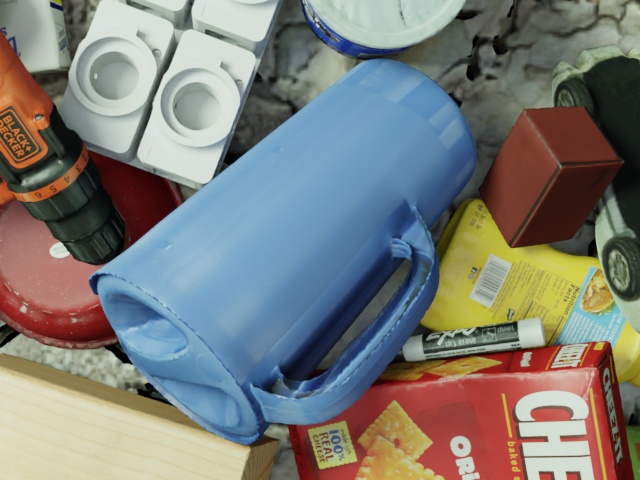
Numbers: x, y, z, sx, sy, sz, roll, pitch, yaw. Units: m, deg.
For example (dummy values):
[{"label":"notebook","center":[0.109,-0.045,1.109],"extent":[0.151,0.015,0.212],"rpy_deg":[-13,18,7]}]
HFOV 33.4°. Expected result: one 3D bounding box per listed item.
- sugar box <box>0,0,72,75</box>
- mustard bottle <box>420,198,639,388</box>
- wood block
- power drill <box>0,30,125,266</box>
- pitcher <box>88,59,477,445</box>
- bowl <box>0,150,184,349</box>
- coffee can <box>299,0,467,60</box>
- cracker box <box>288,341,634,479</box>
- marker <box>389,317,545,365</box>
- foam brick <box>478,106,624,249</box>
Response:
[{"label":"sugar box","center":[-0.227,-0.195,0.709],"extent":[0.093,0.048,0.176],"rpy_deg":[-7,100,1]},{"label":"mustard bottle","center":[0.166,0.053,0.740],"extent":[0.191,0.058,0.096],"rpy_deg":[26,91,-4]},{"label":"wood block","center":[-0.143,0.145,0.699],"extent":[0.206,0.090,0.090],"rpy_deg":[15,86,12]},{"label":"power drill","center":[-0.229,-0.023,0.636],"extent":[0.187,0.057,0.184],"rpy_deg":[-28,127,-2]},{"label":"pitcher","center":[-0.004,0.001,0.650],"extent":[0.149,0.145,0.242],"rpy_deg":[46,64,-3]},{"label":"bowl","center":[-0.171,0.001,0.729],"extent":[0.162,0.055,0.162],"rpy_deg":[0,97,-1]},{"label":"coffee can","center":[0.037,-0.168,0.670],"extent":[0.103,0.140,0.103],"rpy_deg":[0,97,-1]},{"label":"cracker box","center":[0.095,0.163,0.710],"extent":[0.214,0.072,0.164],"rpy_deg":[-8,97,24]},{"label":"marker","center":[0.088,0.069,0.711],"extent":[0.121,0.020,0.020],"rpy_deg":[-10,97,15]},{"label":"foam brick","center":[0.148,-0.041,0.690],"extent":[0.052,0.051,0.078],"rpy_deg":[-6,142,-27]}]
